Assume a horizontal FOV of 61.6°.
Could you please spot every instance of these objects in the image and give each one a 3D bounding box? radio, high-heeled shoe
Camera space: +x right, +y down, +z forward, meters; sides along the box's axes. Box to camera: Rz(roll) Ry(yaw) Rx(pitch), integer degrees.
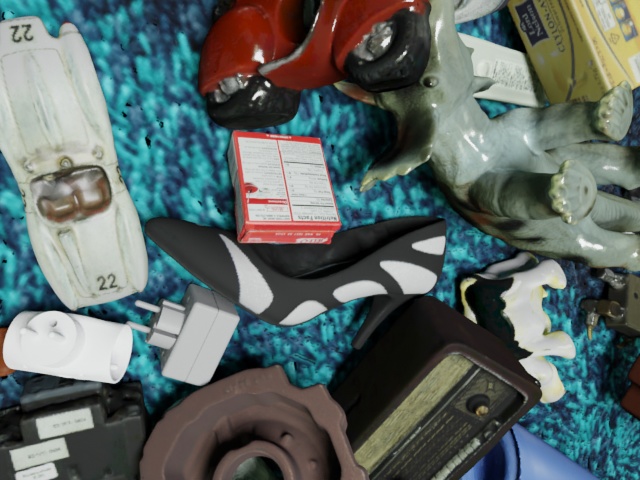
[{"bbox_3d":[0.078,0.171,0.491,0.131,0.073,0.229,28,111,-25],"label":"radio"},{"bbox_3d":[-0.001,-0.001,0.440,0.248,0.086,0.145,30,92,-29],"label":"high-heeled shoe"}]

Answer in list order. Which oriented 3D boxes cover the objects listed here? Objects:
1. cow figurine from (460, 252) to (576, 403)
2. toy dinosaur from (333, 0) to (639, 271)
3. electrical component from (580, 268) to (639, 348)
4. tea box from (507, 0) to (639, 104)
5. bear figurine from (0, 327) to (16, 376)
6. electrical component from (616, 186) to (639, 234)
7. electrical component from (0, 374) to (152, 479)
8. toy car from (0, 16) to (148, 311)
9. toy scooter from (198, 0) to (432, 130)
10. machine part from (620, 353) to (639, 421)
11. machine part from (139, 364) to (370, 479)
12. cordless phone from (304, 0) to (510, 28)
[{"bbox_3d":[0.197,0.101,0.544,0.098,0.068,0.167,-17,107,-8],"label":"cow figurine"},{"bbox_3d":[0.177,-0.046,0.458,0.404,0.192,0.131,26,81,-39],"label":"toy dinosaur"},{"bbox_3d":[0.338,0.079,0.603,0.102,0.045,0.078,16,71,-25],"label":"electrical component"},{"bbox_3d":[0.216,-0.200,0.439,0.098,0.068,0.169,-28,96,-14],"label":"tea box"},{"bbox_3d":[-0.271,0.037,0.331,0.120,0.132,0.195,-39,111,-36],"label":"bear figurine"},{"bbox_3d":[0.372,-0.021,0.565,0.048,0.075,0.119,-38,110,-5],"label":"electrical component"},{"bbox_3d":[-0.195,0.171,0.433,0.115,0.058,0.134,-8,107,-19],"label":"electrical component"},{"bbox_3d":[-0.176,-0.048,0.376,0.073,0.056,0.201,-15,110,-15],"label":"toy car"},{"bbox_3d":[-0.015,-0.153,0.359,0.075,0.184,0.135,-10,93,-53],"label":"toy scooter"},{"bbox_3d":[0.448,0.141,0.606,0.201,0.087,0.201,29,95,-39],"label":"machine part"},{"bbox_3d":[-0.047,0.187,0.408,0.179,0.179,0.056,-31,154,-8],"label":"machine part"},{"bbox_3d":[0.046,-0.230,0.397,0.184,0.089,0.146,-6,109,2],"label":"cordless phone"}]
